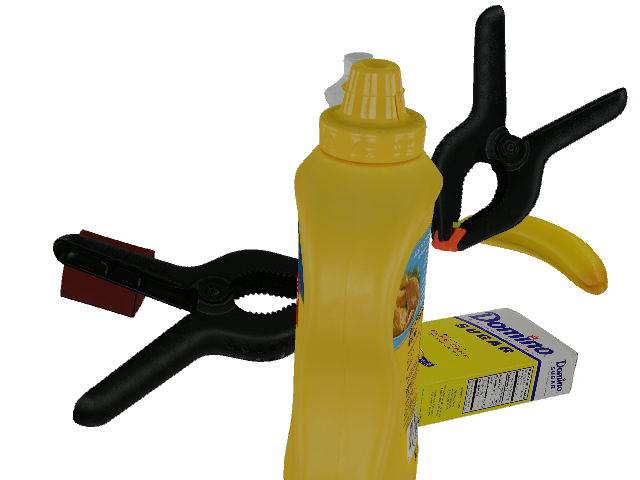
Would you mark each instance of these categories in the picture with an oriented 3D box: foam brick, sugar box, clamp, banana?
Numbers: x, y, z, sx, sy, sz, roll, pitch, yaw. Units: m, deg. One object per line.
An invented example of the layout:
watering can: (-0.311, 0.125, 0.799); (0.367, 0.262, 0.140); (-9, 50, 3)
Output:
foam brick: (-0.210, 0.033, 1.052); (0.078, 0.051, 0.053); (17, 32, 1)
sugar box: (0.110, 0.100, 0.862); (0.175, 0.048, 0.093); (-10, 27, -29)
clamp: (-0.082, 0.041, 0.739); (0.209, 0.036, 0.165); (-11, 47, -19)
clamp: (0.136, -0.063, 0.738); (0.120, 0.171, 0.039); (22, 0, -2)
banana: (0.205, 0.007, 1.026); (0.069, 0.037, 0.198); (-39, 37, -27)

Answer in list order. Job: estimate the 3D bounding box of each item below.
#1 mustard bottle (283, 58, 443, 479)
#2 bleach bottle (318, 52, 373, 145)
mustard bottle: (0.017, 0.021, 0.437); (0.058, 0.192, 0.096); (8, 25, 11)
bleach bottle: (0.031, -0.071, 1.121); (0.102, 0.251, 0.068); (-2, 25, -3)
